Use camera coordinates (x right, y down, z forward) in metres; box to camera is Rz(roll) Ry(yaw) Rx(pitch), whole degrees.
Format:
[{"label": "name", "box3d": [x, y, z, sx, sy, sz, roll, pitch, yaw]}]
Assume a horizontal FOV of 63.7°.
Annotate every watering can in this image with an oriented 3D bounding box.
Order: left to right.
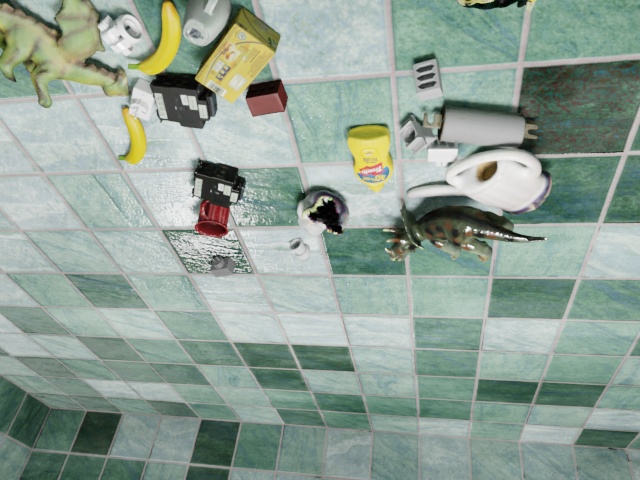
[{"label": "watering can", "box3d": [0.382, -0.129, 1.213, 0.223, 0.105, 0.344, 20, 160, -23]}]

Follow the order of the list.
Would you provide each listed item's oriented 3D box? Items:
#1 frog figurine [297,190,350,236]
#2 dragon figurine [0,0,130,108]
[{"label": "frog figurine", "box3d": [0.004, -0.070, 1.386, 0.137, 0.123, 0.159, 6, 179, -9]}, {"label": "dragon figurine", "box3d": [-0.560, -0.427, 1.051, 0.241, 0.125, 0.403, -27, 134, 14]}]
